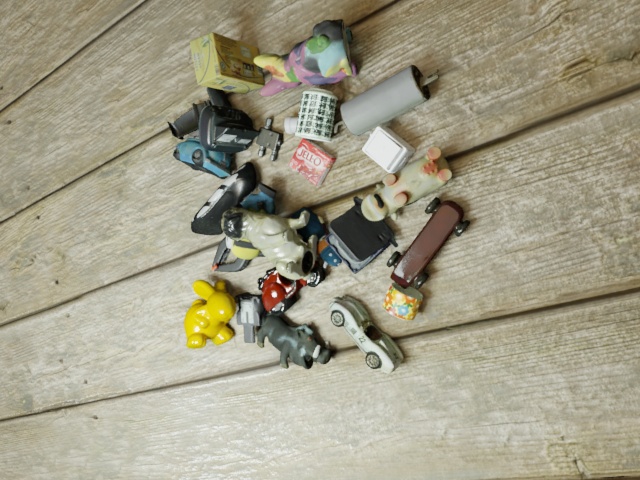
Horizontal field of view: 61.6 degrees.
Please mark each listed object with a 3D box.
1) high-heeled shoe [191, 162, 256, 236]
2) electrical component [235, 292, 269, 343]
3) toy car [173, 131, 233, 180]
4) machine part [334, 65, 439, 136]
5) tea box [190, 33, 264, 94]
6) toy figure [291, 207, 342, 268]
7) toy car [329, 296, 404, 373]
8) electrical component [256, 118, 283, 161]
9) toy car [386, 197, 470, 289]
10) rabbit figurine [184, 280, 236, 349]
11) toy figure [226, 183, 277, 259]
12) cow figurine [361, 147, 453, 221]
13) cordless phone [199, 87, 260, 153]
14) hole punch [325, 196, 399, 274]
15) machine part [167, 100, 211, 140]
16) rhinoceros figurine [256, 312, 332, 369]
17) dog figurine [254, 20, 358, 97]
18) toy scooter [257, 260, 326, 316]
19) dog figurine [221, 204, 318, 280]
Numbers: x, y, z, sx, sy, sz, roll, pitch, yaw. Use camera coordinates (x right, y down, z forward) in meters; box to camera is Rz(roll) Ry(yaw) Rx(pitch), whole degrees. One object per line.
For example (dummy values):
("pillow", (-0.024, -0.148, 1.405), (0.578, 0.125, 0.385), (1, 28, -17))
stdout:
("high-heeled shoe", (-0.245, -0.100, 1.332), (0.249, 0.086, 0.145), (-17, 53, 47))
("electrical component", (-0.165, 0.190, 1.325), (0.075, 0.048, 0.119), (-5, 95, 30))
("toy car", (-0.277, -0.218, 1.315), (0.162, 0.109, 0.103), (21, 83, 38))
("machine part", (0.130, -0.278, 1.083), (0.243, 0.079, 0.079), (-23, 85, 31))
("tea box", (-0.203, -0.390, 1.202), (0.068, 0.169, 0.098), (-10, 90, 30))
("toy figure", (-0.002, -0.005, 1.204), (0.154, 0.058, 0.064), (52, 123, 8))
("toy car", (0.097, 0.200, 1.164), (0.202, 0.073, 0.056), (49, 120, 15))
("electrical component", (-0.116, -0.235, 1.258), (0.063, 0.021, 0.094), (22, 106, 25))
("toy car", (0.216, 0.009, 1.084), (0.089, 0.053, 0.202), (36, 108, 10))
("rabbit figurine", (-0.260, 0.176, 1.338), (0.173, 0.122, 0.162), (-39, 53, 48))
("toy figure", (-0.153, -0.040, 1.241), (0.089, 0.082, 0.180), (33, 101, 17))
("cow figurine", (0.168, -0.103, 1.071), (0.195, 0.127, 0.085), (-32, 82, 14))
("cordless phone", (-0.237, -0.296, 1.250), (0.089, 0.146, 0.184), (-38, 72, 32))
("hole punch", (0.082, -0.004, 1.140), (0.142, 0.116, 0.092), (49, 157, 17))
("machine part", (-0.323, -0.295, 1.358), (0.139, 0.039, 0.084), (-15, 94, 28))
("rhinoceros figurine", (-0.059, 0.240, 1.264), (0.191, 0.073, 0.112), (28, 99, 26))
("dog figurine", (-0.038, -0.367, 1.114), (0.219, 0.191, 0.108), (-12, 97, 15))
("toy scooter", (-0.085, 0.084, 1.243), (0.184, 0.075, 0.135), (-42, 88, 26))
("dog figurine", (-0.114, 0.009, 1.169), (0.191, 0.121, 0.172), (6, 115, 30))
